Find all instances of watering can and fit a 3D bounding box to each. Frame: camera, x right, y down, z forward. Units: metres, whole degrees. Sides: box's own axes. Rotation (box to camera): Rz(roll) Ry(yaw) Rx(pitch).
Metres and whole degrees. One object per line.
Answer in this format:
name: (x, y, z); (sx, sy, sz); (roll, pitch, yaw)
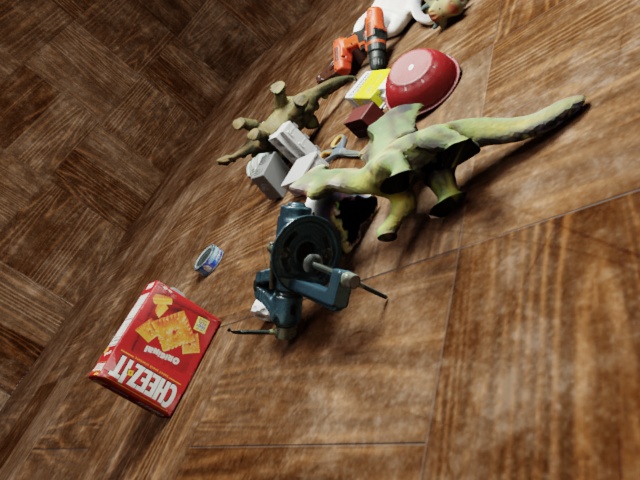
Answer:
watering can: (0.230, -0.645, 1.432); (0.349, 0.102, 0.226); (17, 72, 54)

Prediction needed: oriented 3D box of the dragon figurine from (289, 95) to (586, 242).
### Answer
dragon figurine: (0.144, -0.147, 0.770); (0.409, 0.120, 0.248); (-27, 41, 8)

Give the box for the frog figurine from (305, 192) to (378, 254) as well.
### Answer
frog figurine: (0.003, -0.046, 0.912); (0.159, 0.122, 0.138); (5, 77, 49)
